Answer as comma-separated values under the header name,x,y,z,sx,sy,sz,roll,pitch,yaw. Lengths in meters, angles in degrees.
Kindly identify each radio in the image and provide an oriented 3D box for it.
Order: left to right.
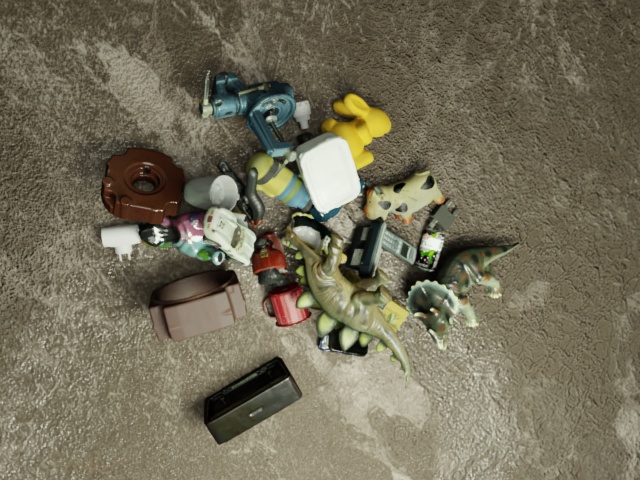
name,x,y,z,sx,sy,sz,roll,pitch,yaw
radio,-0.167,0.385,1.309,0.230,0.131,0.073,-28,107,-7

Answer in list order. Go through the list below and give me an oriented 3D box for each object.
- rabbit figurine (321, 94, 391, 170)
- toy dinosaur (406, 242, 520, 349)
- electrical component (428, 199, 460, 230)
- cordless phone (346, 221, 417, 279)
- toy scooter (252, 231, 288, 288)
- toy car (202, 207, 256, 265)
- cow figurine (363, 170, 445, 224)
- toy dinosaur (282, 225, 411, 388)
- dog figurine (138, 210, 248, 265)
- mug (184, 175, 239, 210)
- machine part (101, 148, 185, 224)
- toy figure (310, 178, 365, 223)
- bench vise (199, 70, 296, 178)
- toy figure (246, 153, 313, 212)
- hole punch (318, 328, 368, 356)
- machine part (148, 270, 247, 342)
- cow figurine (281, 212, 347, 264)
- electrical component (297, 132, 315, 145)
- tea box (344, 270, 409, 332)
name,x,y,z,sx,sy,sz,roll,pitch,yaw
rabbit figurine,0.086,-0.259,1.260,0.173,0.122,0.162,-33,99,-20
toy dinosaur,0.361,0.098,1.369,0.405,0.131,0.192,-52,123,-20
electrical component,0.320,-0.057,1.389,0.063,0.021,0.094,45,75,-19
cordless phone,0.165,0.047,1.341,0.184,0.089,0.146,28,70,-34
toy scooter,-0.116,0.038,1.241,0.075,0.184,0.135,-12,81,3
toy car,-0.184,-0.005,1.118,0.056,0.201,0.073,5,71,20
cow figurine,0.196,-0.108,1.321,0.195,0.086,0.127,-29,114,-4
toy dinosaur,0.074,0.147,1.235,0.471,0.105,0.198,44,115,0
dog figurine,-0.295,-0.020,1.209,0.219,0.191,0.108,9,104,18
mug,-0.238,-0.104,1.180,0.109,0.107,0.080,-7,101,-56
machine part,-0.372,-0.117,1.137,0.179,0.179,0.056,12,143,-17
toy figure,0.044,-0.102,1.288,0.154,0.064,0.058,-40,79,-24
bench vise,-0.132,-0.260,1.149,0.223,0.129,0.241,-13,64,-39
toy figure,-0.086,-0.135,1.238,0.180,0.089,0.082,35,64,-15
hole punch,0.061,0.237,1.370,0.142,0.092,0.116,14,69,-14
machine part,-0.271,0.138,1.191,0.201,0.201,0.087,-14,103,-11
cow figurine,-0.002,-0.004,1.304,0.167,0.068,0.098,20,90,-19
electrical component,-0.030,-0.204,1.231,0.045,0.102,0.078,-28,115,-11
tea box,0.128,0.153,1.353,0.169,0.098,0.068,33,94,-20
